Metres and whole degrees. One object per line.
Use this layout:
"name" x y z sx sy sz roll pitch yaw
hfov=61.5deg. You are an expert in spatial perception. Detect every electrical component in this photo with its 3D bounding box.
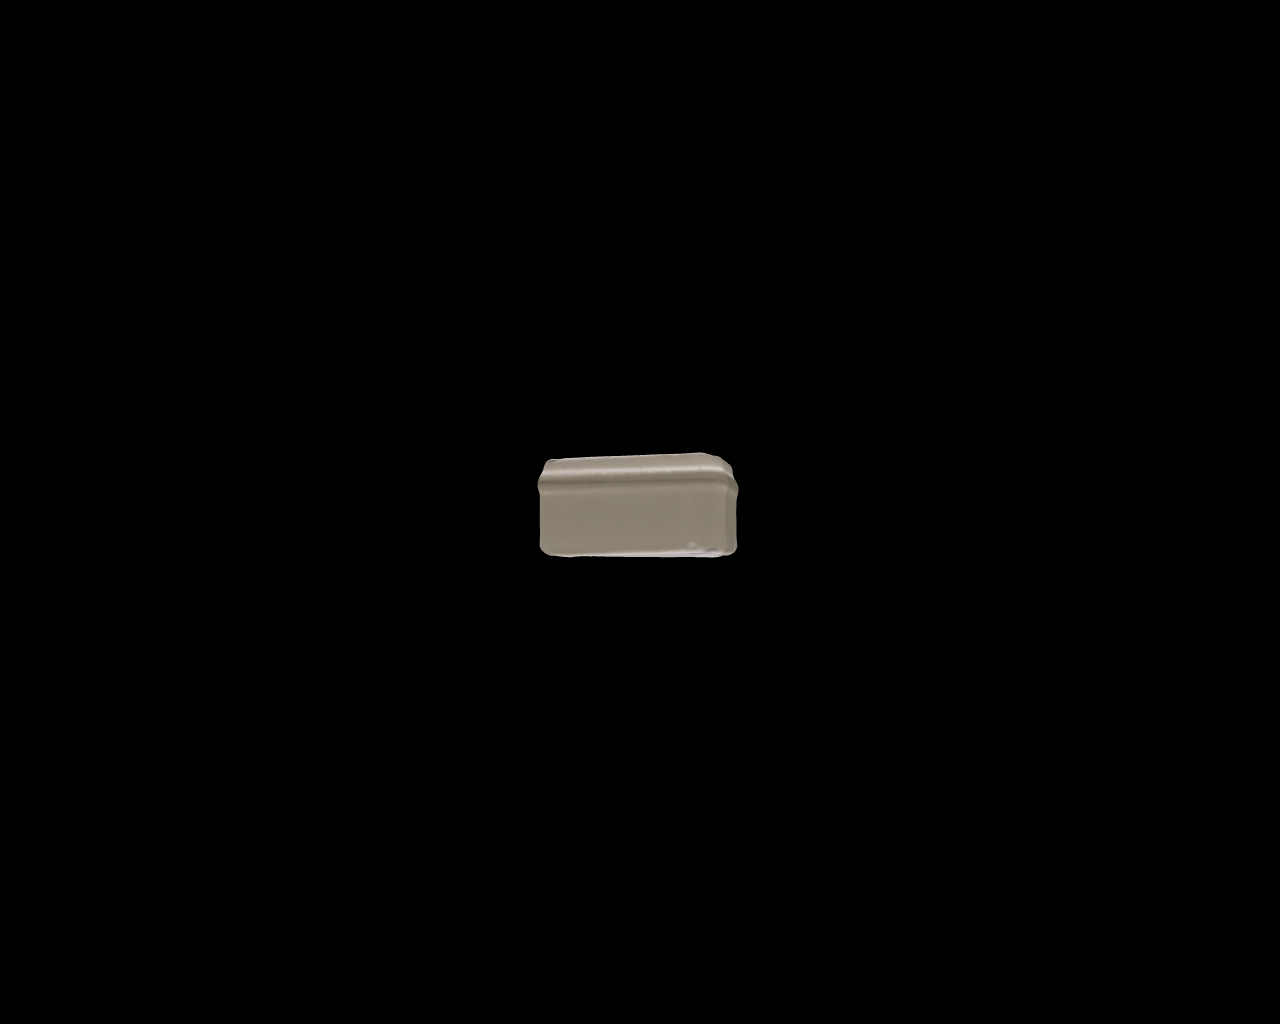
"electrical component" 0.001 -0.003 0.650 0.113 0.057 0.078 -1 -4 11
